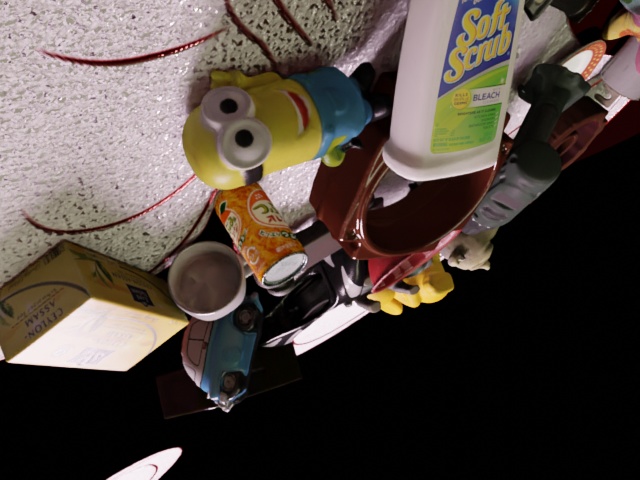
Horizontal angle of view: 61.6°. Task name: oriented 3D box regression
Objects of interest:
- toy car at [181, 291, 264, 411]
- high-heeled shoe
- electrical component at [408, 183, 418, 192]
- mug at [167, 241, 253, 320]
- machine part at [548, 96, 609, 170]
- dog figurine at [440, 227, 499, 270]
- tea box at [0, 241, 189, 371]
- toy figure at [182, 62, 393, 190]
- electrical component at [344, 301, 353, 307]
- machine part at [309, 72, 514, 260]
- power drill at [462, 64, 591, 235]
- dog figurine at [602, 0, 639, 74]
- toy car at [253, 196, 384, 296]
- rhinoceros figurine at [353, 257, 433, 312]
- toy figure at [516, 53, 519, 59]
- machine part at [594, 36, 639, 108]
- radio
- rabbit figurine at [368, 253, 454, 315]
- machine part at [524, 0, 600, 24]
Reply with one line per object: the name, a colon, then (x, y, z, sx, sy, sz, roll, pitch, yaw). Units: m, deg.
toy car: (-0.137, 0.146, 0.740, 0.103, 0.161, 0.109, 12, 159, 2)
high-heeled shoe: (-0.028, 0.090, 0.824, 0.145, 0.086, 0.248, -18, 154, -28)
electrical component: (0.193, -0.066, 0.855, 0.115, 0.058, 0.134, -29, 157, -11)
mug: (-0.117, 0.047, 0.626, 0.109, 0.081, 0.107, -37, 170, -15)
machine part: (0.427, -0.178, 0.965, 0.179, 0.056, 0.179, -29, 156, -14)
dog figurine: (0.287, -0.053, 0.913, 0.190, 0.121, 0.172, -59, -173, 38)
tea box: (-0.220, 0.073, 0.533, 0.098, 0.068, 0.169, -38, 159, 4)
toy figure: (-0.026, -0.096, 0.456, 0.180, 0.082, 0.089, -24, 153, -30)
electrical component: (0.046, 0.086, 0.964, 0.078, 0.045, 0.102, -25, 155, -28)
machine part: (0.103, -0.075, 0.603, 0.201, 0.087, 0.201, -5, 131, -34)
power drill: (0.261, -0.115, 0.715, 0.207, 0.086, 0.232, -57, 176, -8)
dog figurine: (0.404, -0.289, 0.650, 0.191, 0.108, 0.219, -31, 160, -12)
toy car: (-0.001, -0.002, 0.711, 0.202, 0.053, 0.089, -32, 140, -17)
rhinoceros figurine: (0.117, 0.045, 0.896, 0.190, 0.112, 0.073, -27, 117, -21)
toy figure: (0.154, -0.201, 0.530, 0.154, 0.064, 0.057, -2, 103, -61)
machine part: (0.517, -0.301, 0.816, 0.079, 0.079, 0.243, -17, 151, -37)
radio: (-0.147, 0.228, 0.891, 0.131, 0.073, 0.229, -23, 166, 31)
rabbit figurine: (0.152, 0.082, 1.060, 0.173, 0.122, 0.162, -13, 161, -15)
machine part: (0.257, -0.269, 0.568, 0.139, 0.039, 0.084, -9, 137, -44)
